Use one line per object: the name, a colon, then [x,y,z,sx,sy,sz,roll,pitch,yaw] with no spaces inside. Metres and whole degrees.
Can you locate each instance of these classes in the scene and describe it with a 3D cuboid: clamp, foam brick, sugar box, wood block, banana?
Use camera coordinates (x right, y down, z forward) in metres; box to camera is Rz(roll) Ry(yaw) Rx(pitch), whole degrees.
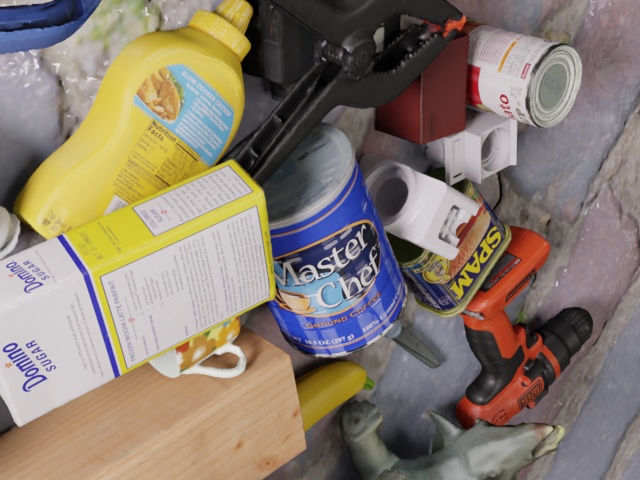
clamp: [0.010,-0.111,0.682,0.209,0.036,0.165,-17,130,-39]
foam brick: [0.077,-0.120,0.819,0.052,0.051,0.078,-21,122,-35]
sugar box: [-0.113,0.029,0.623,0.176,0.048,0.093,-24,136,-19]
wood block: [-0.119,0.144,0.725,0.205,0.091,0.090,-30,128,-31]
banana: [-0.024,0.153,0.862,0.197,0.037,0.069,-35,129,-28]

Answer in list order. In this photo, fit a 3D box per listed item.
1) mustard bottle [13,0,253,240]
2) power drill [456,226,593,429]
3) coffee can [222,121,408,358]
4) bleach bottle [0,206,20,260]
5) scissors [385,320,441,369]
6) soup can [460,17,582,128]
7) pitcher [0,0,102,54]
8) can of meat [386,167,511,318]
mustard bottle: [-0.100,-0.071,0.663,0.191,0.058,0.096,-57,136,-7]
power drill: [0.193,0.080,1.024,0.184,0.057,0.187,-40,132,-24]
coffee can: [-0.005,0.001,0.758,0.102,0.103,0.140,-44,134,-21]
bleach bottle: [-0.260,-0.027,0.526,0.250,0.068,0.102,24,98,-51]
scissors: [0.044,0.083,0.911,0.096,0.016,0.201,-45,134,-17]
soup can: [0.147,-0.133,0.845,0.068,0.102,0.068,-22,124,-37]
pitcher: [-0.154,-0.172,0.505,0.242,0.145,0.149,-9,116,-45]
can of meat: [0.104,0.000,0.901,0.102,0.058,0.083,-54,134,-11]
